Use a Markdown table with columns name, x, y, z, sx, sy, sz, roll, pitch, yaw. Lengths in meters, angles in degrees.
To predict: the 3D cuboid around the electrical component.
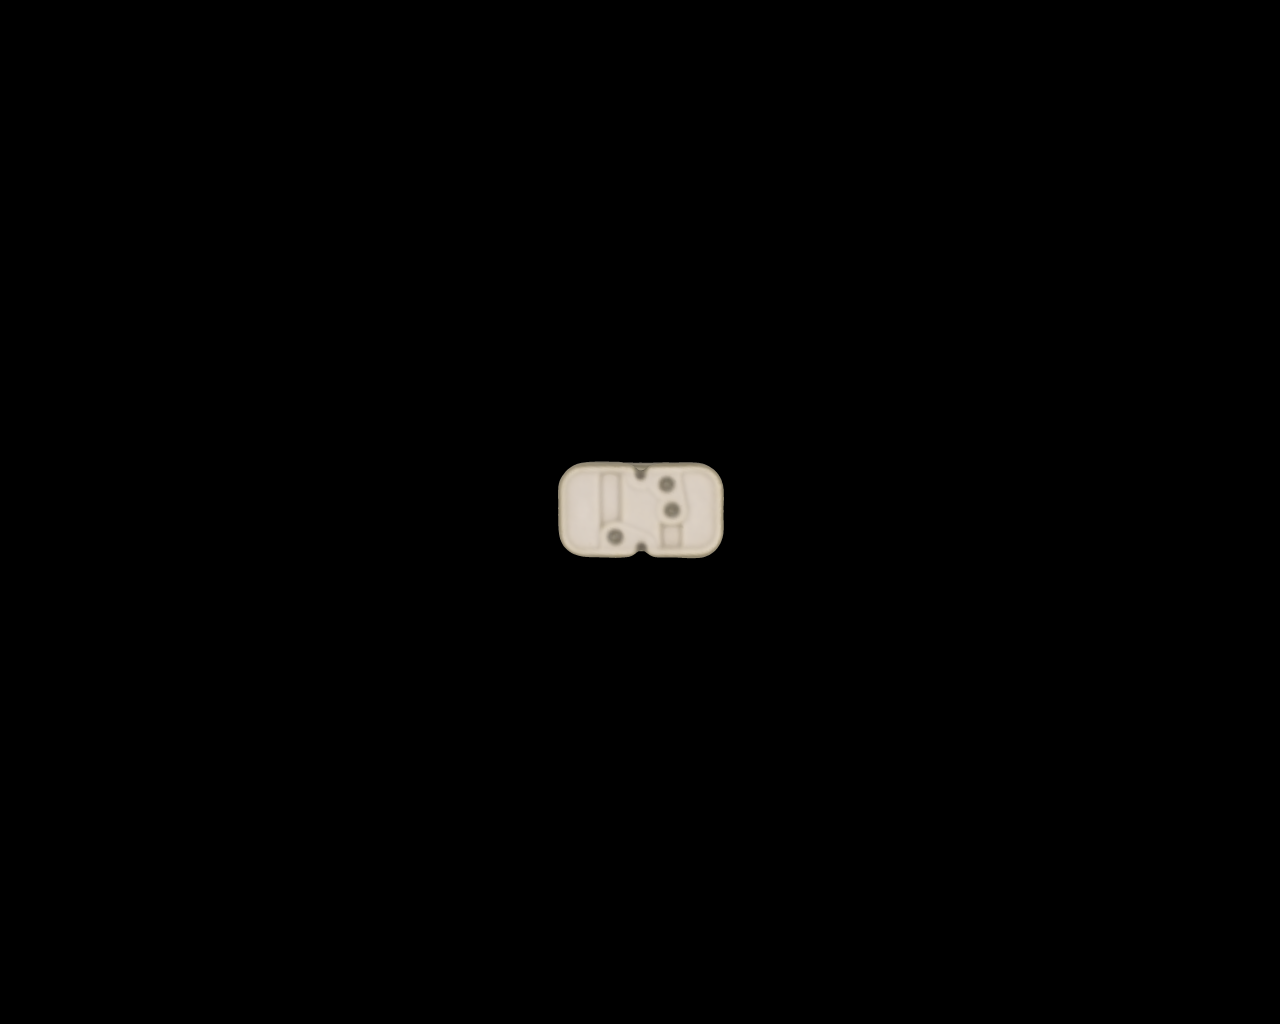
| name | x | y | z | sx | sy | sz | roll | pitch | yaw |
| --- | --- | --- | --- | --- | --- | --- | --- | --- | --- |
| electrical component | 0.001 | -0.003 | 0.650 | 0.095 | 0.053 | 0.059 | 0 | 5 | 0 |
